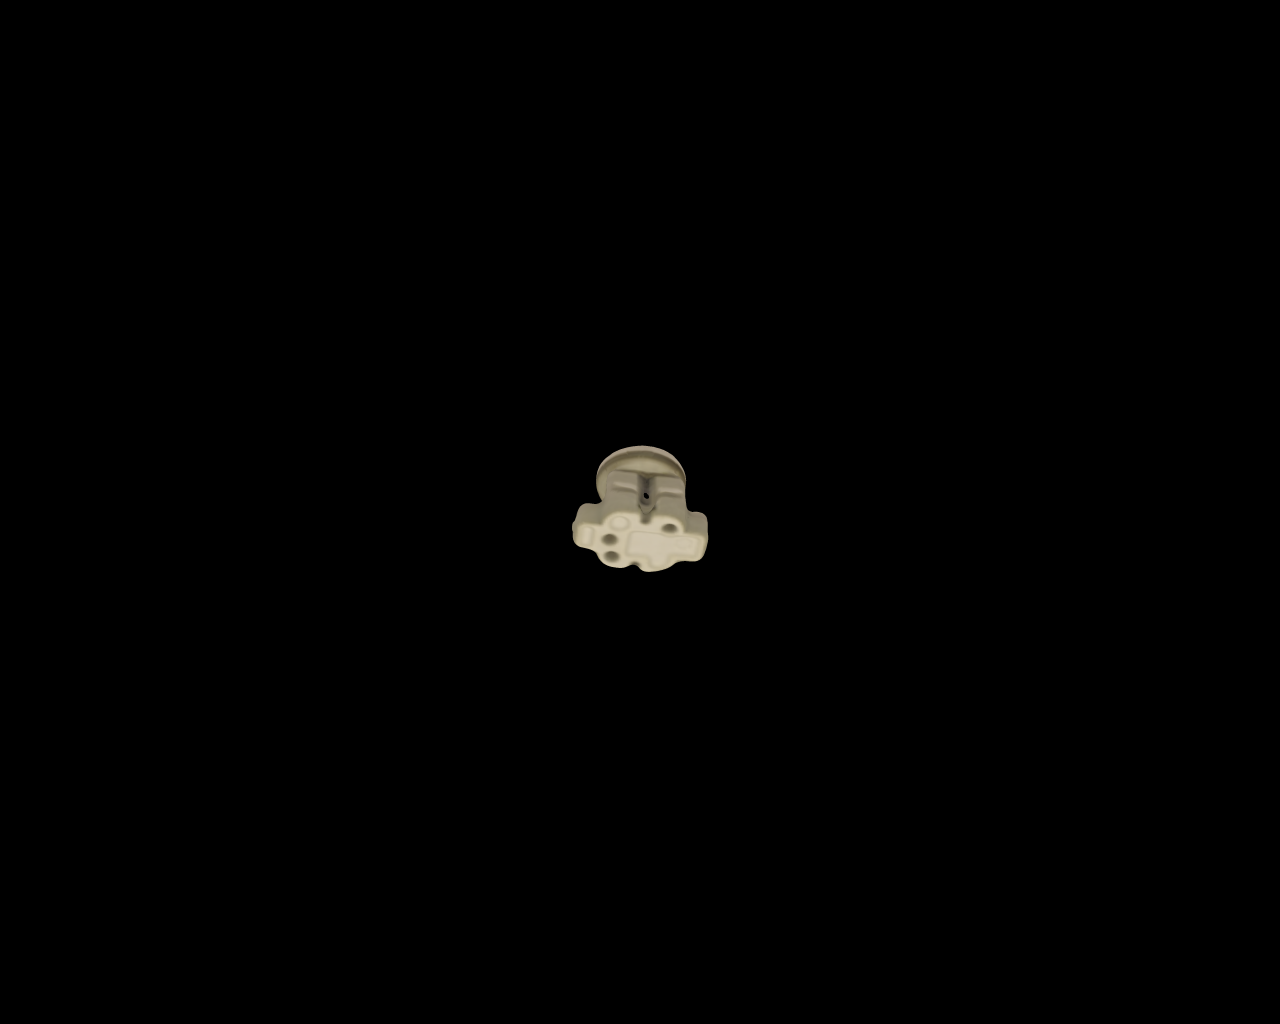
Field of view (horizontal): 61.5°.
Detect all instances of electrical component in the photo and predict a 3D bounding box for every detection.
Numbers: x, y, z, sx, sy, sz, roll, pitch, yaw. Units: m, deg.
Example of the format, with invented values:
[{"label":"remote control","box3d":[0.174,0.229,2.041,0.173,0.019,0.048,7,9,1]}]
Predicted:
[{"label":"electrical component","box3d":[0.001,-0.003,0.650,0.078,0.057,0.057,6,-43,-7]}]
